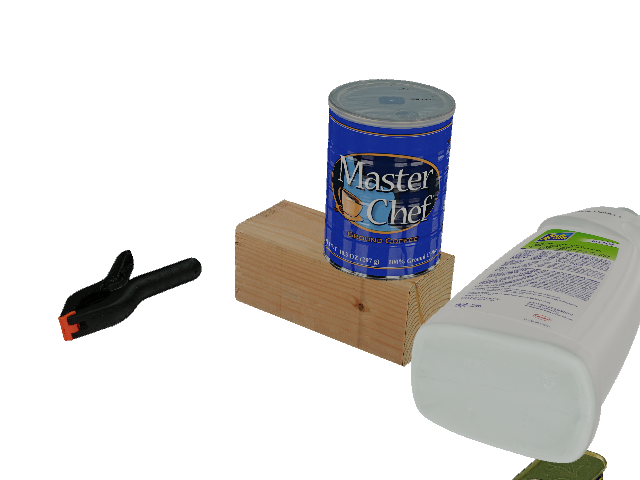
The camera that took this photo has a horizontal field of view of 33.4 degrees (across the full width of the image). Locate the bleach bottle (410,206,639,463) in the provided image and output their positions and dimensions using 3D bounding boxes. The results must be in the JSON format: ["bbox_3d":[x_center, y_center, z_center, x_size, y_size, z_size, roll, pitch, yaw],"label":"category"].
[{"bbox_3d":[0.150,0.034,0.627,0.103,0.068,0.250,12,26,29],"label":"bleach bottle"}]

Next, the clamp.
[{"bbox_3d":[-0.212,0.057,1.171,0.120,0.039,0.171,-5,26,29],"label":"clamp"}]

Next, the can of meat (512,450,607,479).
[{"bbox_3d":[0.206,0.240,0.927,0.058,0.084,0.101,11,26,41],"label":"can of meat"}]

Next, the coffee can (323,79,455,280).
[{"bbox_3d":[0.055,-0.052,0.888,0.103,0.140,0.103,2,26,-1],"label":"coffee can"}]

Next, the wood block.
[{"bbox_3d":[0.020,0.039,1.080,0.206,0.091,0.090,19,31,30],"label":"wood block"}]
